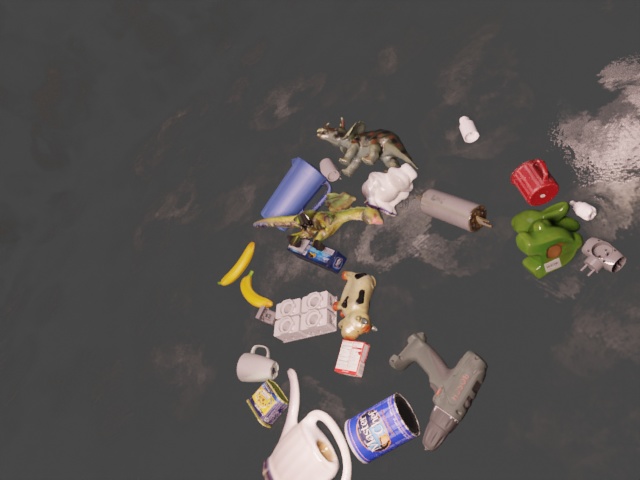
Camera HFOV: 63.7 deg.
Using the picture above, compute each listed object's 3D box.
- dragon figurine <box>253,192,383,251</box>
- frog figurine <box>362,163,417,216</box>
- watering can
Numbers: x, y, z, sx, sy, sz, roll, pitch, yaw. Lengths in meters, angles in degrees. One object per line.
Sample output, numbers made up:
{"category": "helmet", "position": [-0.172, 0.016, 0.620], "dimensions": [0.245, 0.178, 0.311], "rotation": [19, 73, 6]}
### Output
{"category": "dragon figurine", "position": [0.005, -0.082, 1.635], "dimensions": [0.411, 0.120, 0.247], "rotation": [11, 34, 34]}
{"category": "frog figurine", "position": [0.205, -0.164, 1.518], "dimensions": [0.137, 0.158, 0.124], "rotation": [26, 15, -11]}
{"category": "watering can", "position": [-0.053, 0.506, 1.276], "dimensions": [0.102, 0.224, 0.354], "rotation": [39, 6, -43]}
